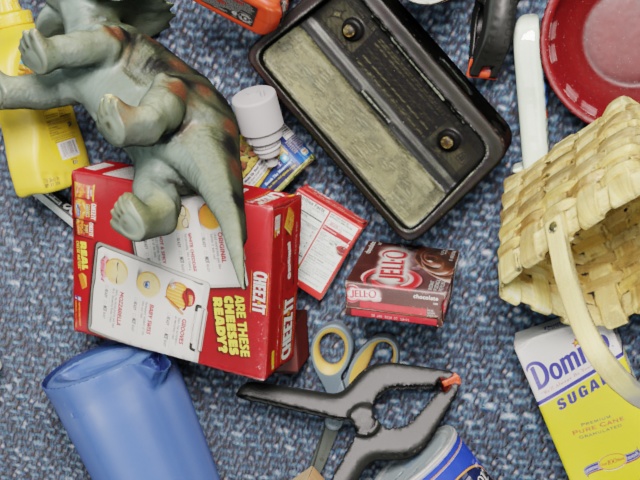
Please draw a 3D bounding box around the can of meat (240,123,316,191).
[{"bbox_3d":[-0.067,-0.076,1.014,0.102,0.057,0.084,-42,93,19],"label":"can of meat"}]

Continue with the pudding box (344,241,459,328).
[{"bbox_3d":[0.077,0.038,0.978,0.090,0.113,0.039,7,109,11],"label":"pudding box"}]

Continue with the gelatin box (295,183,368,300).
[{"bbox_3d":[-0.007,0.001,1.033,0.073,0.030,0.089,32,109,6],"label":"gelatin box"}]

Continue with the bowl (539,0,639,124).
[{"bbox_3d":[0.270,-0.173,0.911,0.162,0.055,0.162,3,104,12],"label":"bowl"}]

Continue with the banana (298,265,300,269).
[{"bbox_3d":[-0.107,0.037,1.055,0.198,0.037,0.070,9,107,21],"label":"banana"}]

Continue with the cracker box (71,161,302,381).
[{"bbox_3d":[-0.127,0.023,0.995,0.214,0.072,0.164,11,109,23],"label":"cracker box"}]

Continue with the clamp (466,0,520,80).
[{"bbox_3d":[0.154,-0.216,0.900,0.039,0.120,0.171,5,109,2],"label":"clamp"}]

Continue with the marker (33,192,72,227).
[{"bbox_3d":[-0.250,-0.021,1.090,0.121,0.020,0.020,40,109,1],"label":"marker"}]

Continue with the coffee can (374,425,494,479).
[{"bbox_3d":[0.131,0.265,1.026,0.103,0.102,0.140,-38,93,18],"label":"coffee can"}]

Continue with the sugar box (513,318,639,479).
[{"bbox_3d":[0.256,0.156,1.000,0.093,0.048,0.176,-22,98,17],"label":"sugar box"}]

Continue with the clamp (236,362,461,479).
[{"bbox_3d":[0.041,0.186,1.016,0.210,0.036,0.164,-17,72,-3],"label":"clamp"}]

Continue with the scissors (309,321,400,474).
[{"bbox_3d":[0.003,0.164,1.076,0.096,0.016,0.202,36,108,0],"label":"scissors"}]

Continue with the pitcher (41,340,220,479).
[{"bbox_3d":[-0.181,0.220,1.084,0.145,0.149,0.243,-22,102,-5],"label":"pitcher"}]

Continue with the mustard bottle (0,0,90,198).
[{"bbox_3d":[-0.278,-0.142,1.026,0.058,0.096,0.191,-8,102,22],"label":"mustard bottle"}]

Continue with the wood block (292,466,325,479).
[{"bbox_3d":[0.018,0.346,1.072,0.091,0.090,0.206,-38,96,21],"label":"wood block"}]

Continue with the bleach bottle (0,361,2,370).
[{"bbox_3d":[-0.380,0.056,1.118,0.103,0.068,0.251,-7,104,15],"label":"bleach bottle"}]

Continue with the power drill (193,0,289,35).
[{"bbox_3d":[-0.057,-0.284,0.912,0.184,0.057,0.187,27,73,-1],"label":"power drill"}]

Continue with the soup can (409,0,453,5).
[{"bbox_3d":[0.097,-0.236,0.912,0.068,0.102,0.068,3,104,12],"label":"soup can"}]

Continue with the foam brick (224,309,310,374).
[{"bbox_3d":[-0.053,0.100,1.056,0.078,0.053,0.051,-2,103,12],"label":"foam brick"}]
